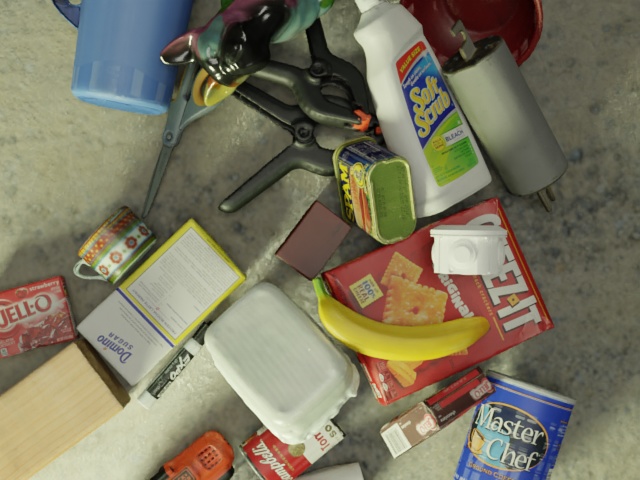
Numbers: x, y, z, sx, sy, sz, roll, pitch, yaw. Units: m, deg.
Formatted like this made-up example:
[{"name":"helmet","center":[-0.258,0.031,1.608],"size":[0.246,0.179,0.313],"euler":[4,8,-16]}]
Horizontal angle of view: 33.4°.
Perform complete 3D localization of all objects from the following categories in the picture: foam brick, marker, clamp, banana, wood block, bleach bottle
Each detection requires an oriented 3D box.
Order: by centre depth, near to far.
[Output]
[{"name":"banana","center":[0.081,0.095,1.137],"size":[0.197,0.037,0.069],"euler":[14,89,-5]},{"name":"wood block","center":[-0.316,0.204,1.153],"size":[0.206,0.091,0.090],"euler":[-37,91,-5]},{"name":"bleach bottle","center":[0.097,-0.157,1.183],"size":[0.102,0.068,0.251],"euler":[-29,98,-27]},{"name":"clamp","center":[-0.015,-0.181,1.191],"size":[0.120,0.039,0.171],"euler":[-34,73,-7]},{"name":"foam brick","center":[-0.008,0.001,1.200],"size":[0.053,0.051,0.078],"euler":[38,86,-3]},{"name":"marker","center":[-0.159,0.139,1.201],"size":[0.020,0.020,0.121],"euler":[41,86,-2]},{"name":"clamp","center":[-0.026,-0.126,1.210],"size":[0.210,0.036,0.164],"euler":[-11,82,-7]}]

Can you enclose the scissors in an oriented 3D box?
[{"name":"scissors","center":[-0.149,-0.121,1.196],"size":[0.096,0.016,0.202],"euler":[5,87,25]}]

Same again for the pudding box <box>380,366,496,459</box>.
[{"name":"pudding box","center":[0.127,0.188,1.160],"size":[0.089,0.114,0.039],"euler":[-25,77,-32]}]

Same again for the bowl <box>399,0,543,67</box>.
[{"name":"bowl","center":[0.173,-0.261,1.196],"size":[0.162,0.055,0.162],"euler":[12,129,15]}]

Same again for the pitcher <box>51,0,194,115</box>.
[{"name":"pitcher","center":[-0.209,-0.266,1.161],"size":[0.144,0.149,0.243],"euler":[9,91,-45]}]

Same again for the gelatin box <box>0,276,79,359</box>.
[{"name":"gelatin box","center":[-0.321,0.086,1.186],"size":[0.089,0.030,0.073],"euler":[-14,89,-5]}]

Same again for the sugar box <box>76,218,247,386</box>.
[{"name":"sugar box","center":[-0.175,0.069,1.190],"size":[0.176,0.048,0.093],"euler":[-43,92,-1]}]

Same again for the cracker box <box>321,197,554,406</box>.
[{"name":"cracker box","center":[0.131,0.068,1.198],"size":[0.213,0.072,0.164],"euler":[-24,90,-5]}]

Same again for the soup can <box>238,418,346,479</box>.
[{"name":"soup can","center":[-0.030,0.223,1.184],"size":[0.102,0.068,0.068],"euler":[-38,91,-5]}]

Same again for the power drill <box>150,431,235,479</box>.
[{"name":"power drill","center":[-0.131,0.334,1.178],"size":[0.184,0.057,0.187],"euler":[-40,91,-5]}]

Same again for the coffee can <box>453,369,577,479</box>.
[{"name":"coffee can","center":[0.214,0.226,1.184],"size":[0.103,0.103,0.140],"euler":[19,87,-4]}]

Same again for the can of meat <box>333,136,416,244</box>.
[{"name":"can of meat","center":[0.062,-0.054,1.172],"size":[0.057,0.084,0.102],"euler":[-18,115,-19]}]
